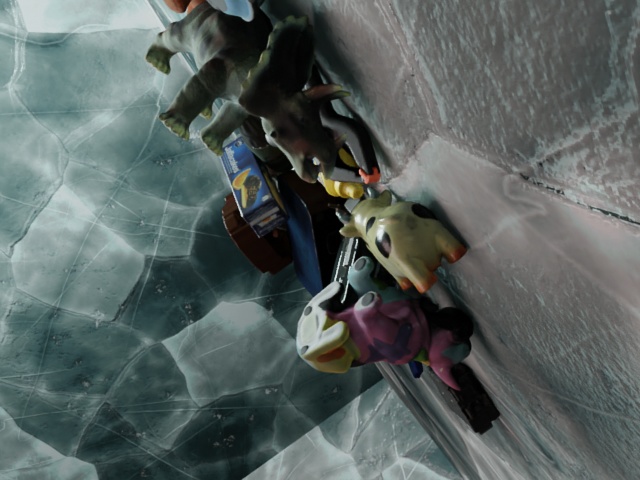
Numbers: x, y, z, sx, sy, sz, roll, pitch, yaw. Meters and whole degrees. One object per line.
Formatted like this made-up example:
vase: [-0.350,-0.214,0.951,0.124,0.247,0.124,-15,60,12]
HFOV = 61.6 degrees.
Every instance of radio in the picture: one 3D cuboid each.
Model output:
radio: [-0.002,-0.003,0.922,0.131,0.073,0.229,45,152,50]

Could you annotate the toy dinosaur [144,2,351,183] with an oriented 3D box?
toy dinosaur: [-0.108,-0.226,0.654,0.131,0.192,0.405,37,-162,-50]

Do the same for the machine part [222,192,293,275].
machine part: [-0.112,-0.022,1.014,0.179,0.056,0.179,52,-163,-23]

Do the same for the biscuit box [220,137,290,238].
biscuit box: [-0.117,-0.097,0.917,0.059,0.063,0.203,54,-174,-45]

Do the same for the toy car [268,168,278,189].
toy car: [-0.094,-0.176,1.073,0.089,0.053,0.202,-22,-77,-85]

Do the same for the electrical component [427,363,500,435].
electrical component: [0.262,0.284,0.977,0.134,0.058,0.115,57,176,-7]

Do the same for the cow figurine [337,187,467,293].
cow figurine: [0.088,-0.006,0.651,0.127,0.085,0.195,50,177,-1]

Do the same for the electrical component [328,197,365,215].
electrical component: [0.058,-0.036,0.785,0.078,0.045,0.102,37,-171,-22]

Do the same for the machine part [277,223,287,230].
machine part: [-0.042,-0.076,1.057,0.079,0.079,0.243,56,-158,-3]

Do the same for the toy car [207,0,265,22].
toy car: [-0.091,-0.280,0.469,0.161,0.103,0.109,46,179,-13]

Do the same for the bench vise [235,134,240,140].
bench vise: [-0.098,-0.134,1.192,0.223,0.129,0.241,51,-160,-52]

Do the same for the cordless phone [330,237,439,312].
cordless phone: [0.113,0.067,0.834,0.184,0.146,0.089,15,174,-15]

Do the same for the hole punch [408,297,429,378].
hole punch: [0.176,0.172,0.922,0.116,0.092,0.142,58,179,22]

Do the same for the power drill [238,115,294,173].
power drill: [-0.111,-0.225,0.909,0.207,0.086,0.231,60,-175,26]

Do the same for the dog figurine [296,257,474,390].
dog figurine: [0.100,0.140,0.736,0.219,0.191,0.109,39,-160,-24]

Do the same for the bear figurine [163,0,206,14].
bear figurine: [-0.191,-0.353,0.804,0.120,0.132,0.195,35,163,12]
